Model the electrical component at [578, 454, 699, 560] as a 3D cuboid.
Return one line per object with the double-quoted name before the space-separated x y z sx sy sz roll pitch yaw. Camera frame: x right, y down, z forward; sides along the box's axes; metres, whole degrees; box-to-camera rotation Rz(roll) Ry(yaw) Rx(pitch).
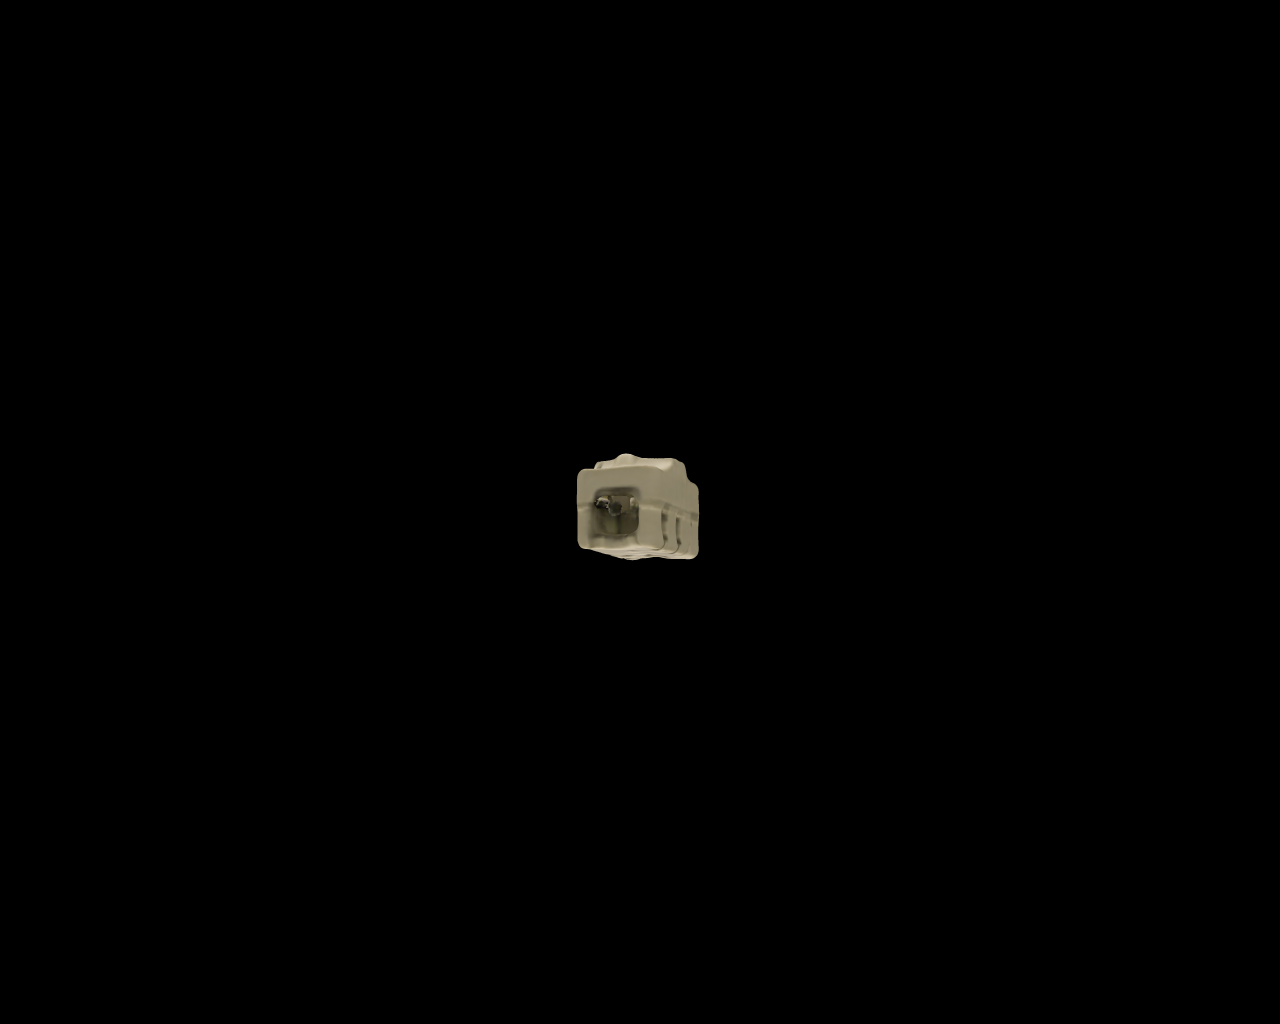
"electrical component" 0.001 -0.003 0.650 0.050 0.055 0.089 -2 -7 19
